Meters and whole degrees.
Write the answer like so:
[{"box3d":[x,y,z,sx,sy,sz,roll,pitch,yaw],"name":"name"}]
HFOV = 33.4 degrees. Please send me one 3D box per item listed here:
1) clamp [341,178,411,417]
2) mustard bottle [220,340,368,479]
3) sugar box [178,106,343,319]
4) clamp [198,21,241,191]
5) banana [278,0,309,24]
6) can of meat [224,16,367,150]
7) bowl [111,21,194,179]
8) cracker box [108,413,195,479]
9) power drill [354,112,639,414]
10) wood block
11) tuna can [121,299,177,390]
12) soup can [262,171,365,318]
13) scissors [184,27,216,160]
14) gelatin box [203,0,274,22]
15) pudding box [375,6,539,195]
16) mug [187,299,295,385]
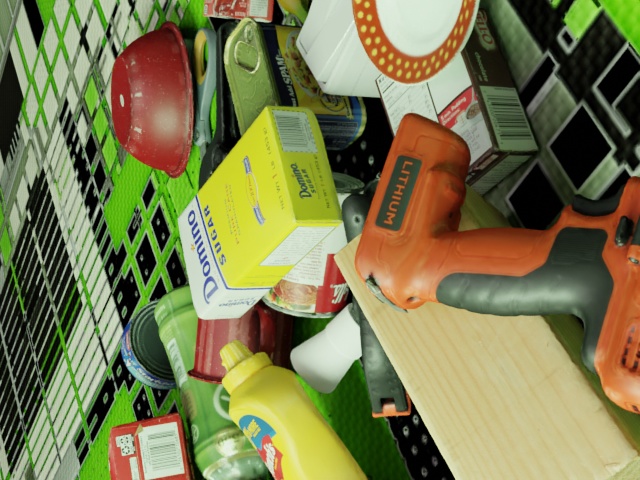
[{"box3d":[0.044,0.036,0.755,0.039,0.120,0.171,0,107,16],"name":"clamp"},{"box3d":[-0.016,0.156,0.802,0.192,0.058,0.096,54,160,16],"name":"mustard bottle"},{"box3d":[-0.051,-0.015,0.789,0.177,0.048,0.093,-42,55,49],"name":"sugar box"},{"box3d":[-0.071,-0.072,0.958,0.165,0.036,0.210,46,129,51],"name":"clamp"},{"box3d":[-0.016,-0.271,0.866,0.070,0.037,0.198,11,102,39],"name":"banana"},{"box3d":[-0.019,-0.119,0.827,0.058,0.083,0.102,-42,57,51],"name":"can of meat"},{"box3d":[-0.176,-0.141,1.087,0.162,0.055,0.162,175,90,-67],"name":"bowl"},{"box3d":[-0.150,0.261,0.999,0.214,0.072,0.164,115,144,-72],"name":"cracker box"},{"box3d":[0.121,-0.017,0.538,0.188,0.057,0.184,11,73,35],"name":"power drill"},{"box3d":[0.103,0.070,0.605,0.091,0.090,0.206,-40,52,16],"name":"wood block"},{"box3d":[-0.151,0.103,1.050,0.034,0.086,0.086,-42,56,53],"name":"tuna can"},{"box3d":[-0.005,0.001,0.826,0.069,0.068,0.102,31,117,54],"name":"soup can"},{"box3d":[-0.109,-0.118,1.037,0.096,0.016,0.202,-45,54,51],"name":"scissors"},{"box3d":[-0.073,-0.236,0.962,0.089,0.030,0.073,22,109,55],"name":"gelatin box"},{"box3d":[0.086,-0.084,0.703,0.090,0.039,0.113,-44,53,50],"name":"pudding box"},{"box3d":[-0.060,0.078,0.893,0.117,0.093,0.081,-172,87,-73],"name":"mug"}]
